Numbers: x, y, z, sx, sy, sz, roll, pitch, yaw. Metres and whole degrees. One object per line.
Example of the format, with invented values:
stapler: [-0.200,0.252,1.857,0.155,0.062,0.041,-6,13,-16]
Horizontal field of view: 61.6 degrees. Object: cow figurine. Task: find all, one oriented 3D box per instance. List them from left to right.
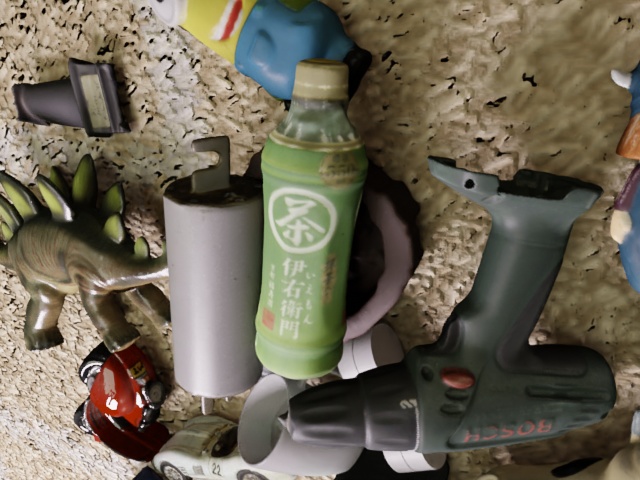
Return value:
cow figurine: [0.203,0.192,0.391,0.195,0.085,0.127,-24,118,35]

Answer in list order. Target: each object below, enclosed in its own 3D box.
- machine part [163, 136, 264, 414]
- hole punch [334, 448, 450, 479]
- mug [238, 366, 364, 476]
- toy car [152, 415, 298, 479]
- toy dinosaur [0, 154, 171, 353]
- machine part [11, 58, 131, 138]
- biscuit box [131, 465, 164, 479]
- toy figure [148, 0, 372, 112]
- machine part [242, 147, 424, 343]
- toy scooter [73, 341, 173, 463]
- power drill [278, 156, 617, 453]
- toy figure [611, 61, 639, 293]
machine part: [-0.082,0.037,0.432,0.079,0.079,0.243,14,115,24]
hole punch: [0.065,0.266,0.496,0.142,0.116,0.092,-1,117,29]
mug: [-0.006,0.167,0.504,0.109,0.107,0.081,-60,31,0]
toy car: [-0.101,0.232,0.593,0.202,0.073,0.056,-9,109,31]
toy dinosaur: [-0.287,0.015,0.596,0.472,0.105,0.198,-6,100,35]
machine part: [-0.255,-0.141,0.549,0.139,0.039,0.084,2,119,26]
biscuit box: [-0.223,0.334,0.670,0.063,0.059,0.202,44,145,7]
toy figure: [-0.047,-0.160,0.401,0.180,0.089,0.082,33,94,2]
machine part: [-0.001,-0.001,0.454,0.180,0.056,0.179,10,114,24]
toy scooter: [-0.232,0.209,0.656,0.135,0.075,0.183,35,125,11]
power drill: [0.095,0.051,0.362,0.232,0.086,0.207,5,100,-7]
toy figure: [0.212,-0.041,0.320,0.058,0.064,0.154,28,132,61]
